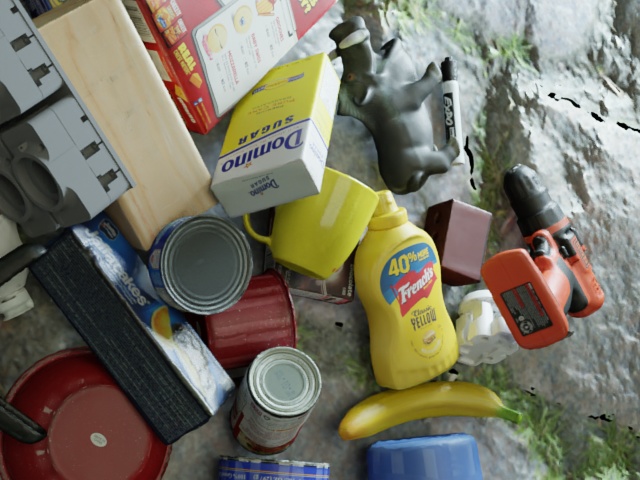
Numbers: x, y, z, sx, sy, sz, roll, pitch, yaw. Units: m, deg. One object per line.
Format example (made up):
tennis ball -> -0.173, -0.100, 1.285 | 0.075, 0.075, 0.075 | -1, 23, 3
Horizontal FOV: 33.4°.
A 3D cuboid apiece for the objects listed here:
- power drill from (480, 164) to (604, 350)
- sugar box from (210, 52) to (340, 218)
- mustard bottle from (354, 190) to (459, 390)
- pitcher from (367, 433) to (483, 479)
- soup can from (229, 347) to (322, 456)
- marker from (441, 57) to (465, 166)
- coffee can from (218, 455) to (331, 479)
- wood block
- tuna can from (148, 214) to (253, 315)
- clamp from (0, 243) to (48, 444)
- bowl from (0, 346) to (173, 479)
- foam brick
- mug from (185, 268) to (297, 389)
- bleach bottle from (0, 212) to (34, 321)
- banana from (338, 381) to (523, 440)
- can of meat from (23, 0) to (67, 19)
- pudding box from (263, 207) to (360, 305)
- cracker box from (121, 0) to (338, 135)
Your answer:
power drill -> 0.228, 0.020, 1.117 | 0.184, 0.057, 0.187 | 60, 32, -3
sugar box -> -0.038, -0.100, 0.987 | 0.176, 0.093, 0.048 | -79, 148, -50
mustard bottle -> 0.080, 0.045, 1.062 | 0.096, 0.058, 0.191 | -21, 104, -34
pitcher -> 0.120, 0.311, 1.027 | 0.145, 0.149, 0.243 | -9, 80, 16
soup can -> -0.041, 0.146, 0.961 | 0.068, 0.102, 0.068 | 6, 59, -11
marker -> 0.145, -0.142, 1.168 | 0.020, 0.020, 0.121 | 1, 81, -26
coffee can -> -0.046, 0.269, 0.961 | 0.102, 0.103, 0.140 | 10, 77, -25
wood block -> -0.182, -0.103, 0.931 | 0.090, 0.091, 0.206 | -36, 114, -25
tuna can -> -0.103, 0.021, 0.918 | 0.086, 0.034, 0.086 | 0, 90, -30
clamp -> -0.318, 0.094, 0.864 | 0.210, 0.036, 0.164 | -7, 91, -8
bowl -> -0.197, 0.172, 0.930 | 0.161, 0.055, 0.162 | 4, 80, -25
foam brick -> 0.141, 0.004, 1.124 | 0.051, 0.053, 0.078 | 18, 73, -23
mug -> -0.077, 0.087, 0.992 | 0.081, 0.093, 0.117 | -8, 122, -22
bleach bottle -> -0.306, -0.052, 0.910 | 0.102, 0.068, 0.251 | -28, 97, -29
banana -> 0.102, 0.168, 1.071 | 0.197, 0.070, 0.037 | -3, 101, -19
can of meat -> -0.225, -0.236, 0.981 | 0.102, 0.058, 0.084 | -29, 97, -26
pudding box -> -0.007, 0.001, 1.059 | 0.089, 0.039, 0.113 | 12, 76, -24
cracker box -> -0.092, -0.231, 0.999 | 0.213, 0.072, 0.164 | -50, 139, -25
